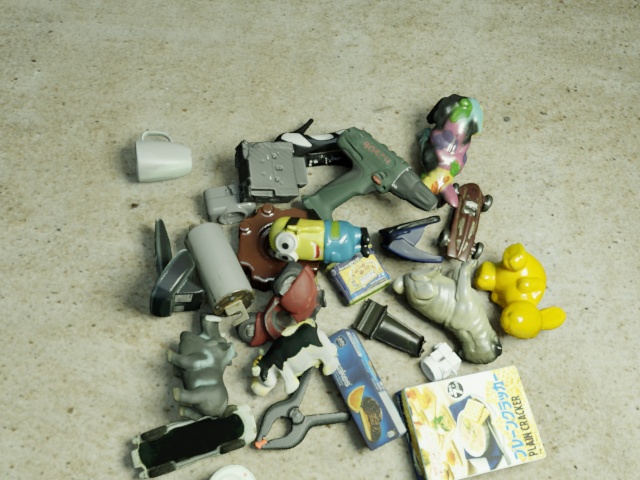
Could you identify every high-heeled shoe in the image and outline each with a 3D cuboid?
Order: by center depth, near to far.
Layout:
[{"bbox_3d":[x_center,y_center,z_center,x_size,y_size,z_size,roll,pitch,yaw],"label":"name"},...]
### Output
[{"bbox_3d":[0.022,-0.162,1.109,0.249,0.086,0.145,30,67,12],"label":"high-heeled shoe"}]

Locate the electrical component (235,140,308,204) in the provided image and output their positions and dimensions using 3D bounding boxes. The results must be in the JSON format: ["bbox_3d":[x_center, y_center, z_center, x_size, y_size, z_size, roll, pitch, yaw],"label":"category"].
[{"bbox_3d":[-0.092,-0.130,1.036,0.134,0.058,0.115,-4,82,-29],"label":"electrical component"}]

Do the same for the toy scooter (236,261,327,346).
[{"bbox_3d":[-0.049,0.135,0.952,0.135,0.075,0.184,37,103,-5],"label":"toy scooter"}]

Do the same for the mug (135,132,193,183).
[{"bbox_3d":[-0.313,-0.166,1.071,0.107,0.080,0.109,-2,61,-21],"label":"mug"}]

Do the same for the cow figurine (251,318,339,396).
[{"bbox_3d":[-0.060,0.199,0.901,0.167,0.068,0.098,-28,110,15],"label":"cow figurine"}]

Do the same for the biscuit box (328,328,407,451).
[{"bbox_3d":[0.071,0.254,0.931,0.063,0.059,0.203,-33,70,12],"label":"biscuit box"}]

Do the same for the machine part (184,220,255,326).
[{"bbox_3d":[-0.182,0.051,0.965,0.079,0.079,0.243,-22,54,-16],"label":"machine part"}]

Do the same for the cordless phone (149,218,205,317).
[{"bbox_3d":[-0.266,0.033,0.946,0.089,0.146,0.184,-8,69,-20],"label":"cordless phone"}]

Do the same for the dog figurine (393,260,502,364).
[{"bbox_3d":[0.235,0.144,0.995,0.172,0.121,0.190,-11,82,13],"label":"dog figurine"}]

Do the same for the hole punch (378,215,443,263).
[{"bbox_3d":[0.174,0.007,1.032,0.116,0.142,0.092,-11,94,2],"label":"hole punch"}]

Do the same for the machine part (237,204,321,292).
[{"bbox_3d":[-0.077,0.016,1.029,0.179,0.056,0.179,3,67,-7],"label":"machine part"}]

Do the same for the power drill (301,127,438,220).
[{"bbox_3d":[0.081,-0.089,1.037,0.207,0.086,0.232,-42,78,13],"label":"power drill"}]

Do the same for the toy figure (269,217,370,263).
[{"bbox_3d":[-0.002,0.000,0.972,0.180,0.089,0.082,-1,106,-5],"label":"toy figure"}]

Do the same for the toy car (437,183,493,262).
[{"bbox_3d":[0.297,-0.042,1.092,0.089,0.053,0.202,24,52,0],"label":"toy car"}]

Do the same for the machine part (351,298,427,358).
[{"bbox_3d":[0.135,0.168,1.001,0.139,0.039,0.084,31,61,8],"label":"machine part"}]

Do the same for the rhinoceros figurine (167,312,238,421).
[{"bbox_3d":[-0.194,0.203,0.894,0.112,0.073,0.190,-9,44,-6],"label":"rhinoceros figurine"}]

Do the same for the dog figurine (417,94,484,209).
[{"bbox_3d":[0.257,-0.168,1.095,0.108,0.191,0.219,20,50,-6],"label":"dog figurine"}]

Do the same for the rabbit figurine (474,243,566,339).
[{"bbox_3d":[0.373,0.120,1.005,0.162,0.122,0.173,43,36,-19],"label":"rabbit figurine"}]

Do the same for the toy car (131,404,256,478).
[{"bbox_3d":[-0.205,0.325,0.877,0.202,0.056,0.073,-15,75,-12],"label":"toy car"}]
